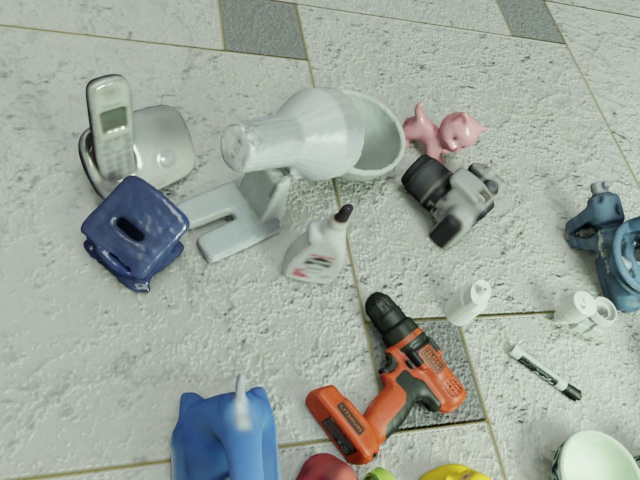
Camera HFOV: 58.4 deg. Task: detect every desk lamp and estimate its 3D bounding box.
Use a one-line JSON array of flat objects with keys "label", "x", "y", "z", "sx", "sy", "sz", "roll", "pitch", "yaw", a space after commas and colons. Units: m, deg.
[{"label": "desk lamp", "x": -0.064, "y": -0.089, "z": 0.738, "sx": 0.204, "sy": 0.213, "sz": 0.118, "roll": -28, "pitch": 73, "yaw": -31}]

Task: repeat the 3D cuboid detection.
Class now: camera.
[{"label": "camera", "x": 0.209, "y": -0.083, "z": 0.903, "sx": 0.136, "sy": 0.100, "sz": 0.143, "roll": 44, "pitch": 56, "yaw": 9}]

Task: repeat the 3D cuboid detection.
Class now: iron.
[{"label": "iron", "x": -0.079, "y": 0.264, "z": 0.564, "sx": 0.119, "sy": 0.141, "sz": 0.258, "roll": 0, "pitch": 61, "yaw": -20}]

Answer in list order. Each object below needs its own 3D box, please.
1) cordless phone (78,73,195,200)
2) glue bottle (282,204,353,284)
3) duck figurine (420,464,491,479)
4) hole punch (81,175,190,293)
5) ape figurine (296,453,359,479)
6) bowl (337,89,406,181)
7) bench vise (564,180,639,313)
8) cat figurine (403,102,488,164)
[{"label": "cordless phone", "x": -0.229, "y": -0.141, "z": 0.725, "sx": 0.148, "sy": 0.185, "sz": 0.094, "roll": -32, "pitch": 75, "yaw": -32}, {"label": "glue bottle", "x": 0.007, "y": 0.003, "z": 0.733, "sx": 0.078, "sy": 0.173, "sz": 0.037, "roll": 8, "pitch": 58, "yaw": -15}, {"label": "duck figurine", "x": 0.177, "y": 0.299, "z": 0.671, "sx": 0.105, "sy": 0.086, "sz": 0.077, "roll": 15, "pitch": 56, "yaw": -11}, {"label": "hole punch", "x": -0.226, "y": -0.007, "z": 0.704, "sx": 0.108, "sy": 0.091, "sz": 0.101, "roll": 39, "pitch": 55, "yaw": 5}, {"label": "ape figurine", "x": 0.012, "y": 0.269, "z": 0.625, "sx": 0.078, "sy": 0.092, "sz": 0.076, "roll": 11, "pitch": 57, "yaw": -14}, {"label": "bowl", "x": 0.045, "y": -0.152, "z": 0.900, "sx": 0.168, "sy": 0.074, "sz": 0.167, "roll": 9, "pitch": 58, "yaw": -15}, {"label": "bench vise", "x": 0.489, "y": -0.013, "z": 0.891, "sx": 0.122, "sy": 0.219, "sz": 0.207, "roll": -24, "pitch": 71, "yaw": -30}, {"label": "cat figurine", "x": 0.205, "y": -0.184, "z": 0.952, "sx": 0.128, "sy": 0.117, "sz": 0.067, "roll": 29, "pitch": 55, "yaw": -1}]
